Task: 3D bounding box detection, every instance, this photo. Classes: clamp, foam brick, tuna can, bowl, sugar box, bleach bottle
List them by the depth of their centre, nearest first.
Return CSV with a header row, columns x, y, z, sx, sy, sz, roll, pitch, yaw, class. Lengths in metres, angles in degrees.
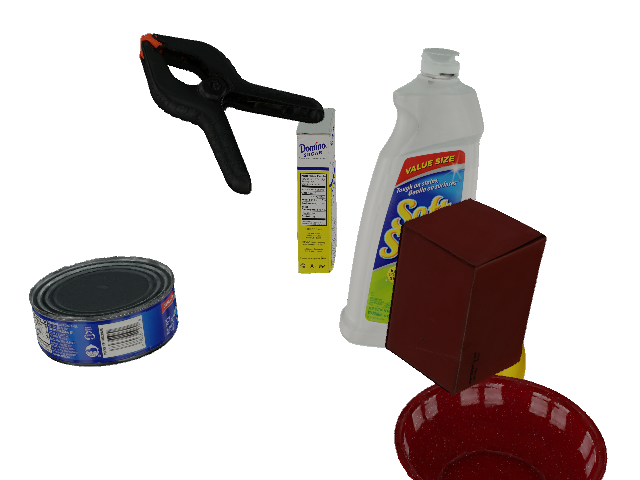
x,y,z,sx,sy,sz,roll,pitch,yaw,class
0.071,0.027,0.534,0.052,0.078,0.051,-19,39,-36,foam brick
-0.129,0.042,0.640,0.086,0.034,0.086,-3,23,1,tuna can
0.137,0.175,0.832,0.162,0.055,0.162,0,32,0,bowl
0.078,-0.034,0.893,0.102,0.251,0.068,5,20,-1,bleach bottle
-0.082,-0.127,0.936,0.120,0.171,0.039,-36,-13,-35,clamp
-0.005,-0.059,1.255,0.048,0.176,0.093,-1,25,5,sugar box

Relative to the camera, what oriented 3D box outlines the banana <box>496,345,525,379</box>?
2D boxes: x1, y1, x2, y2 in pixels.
x,y,z,sx,sy,sz,roll,pitch,yaw,class
0.183,0.112,1.142,0.069,0.037,0.198,-24,35,3,banana
